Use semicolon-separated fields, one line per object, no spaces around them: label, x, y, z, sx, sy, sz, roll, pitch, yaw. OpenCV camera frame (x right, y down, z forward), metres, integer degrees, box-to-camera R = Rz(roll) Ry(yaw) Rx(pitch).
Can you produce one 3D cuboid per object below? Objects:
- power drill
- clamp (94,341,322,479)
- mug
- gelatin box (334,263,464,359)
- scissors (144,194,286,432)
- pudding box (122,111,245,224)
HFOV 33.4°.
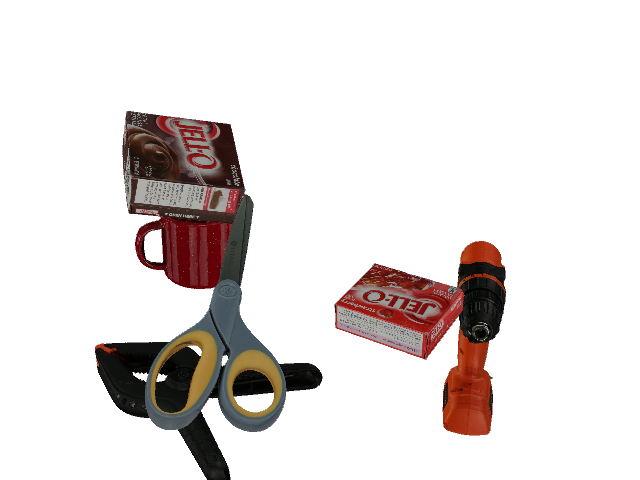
power drill;0.168;0.115;1.159;0.057;0.188;0.184;7;26;8
clamp;-0.114;0.133;0.976;0.210;0.036;0.164;21;36;31
mug;-0.136;0.000;1.118;0.117;0.081;0.093;-12;31;-24
gelatin box;0.068;0.058;0.913;0.089;0.030;0.073;17;36;26
scissors;-0.047;0.049;0.710;0.096;0.201;0.016;21;-42;9
pudding box;-0.113;-0.060;0.865;0.090;0.039;0.113;5;35;-15
